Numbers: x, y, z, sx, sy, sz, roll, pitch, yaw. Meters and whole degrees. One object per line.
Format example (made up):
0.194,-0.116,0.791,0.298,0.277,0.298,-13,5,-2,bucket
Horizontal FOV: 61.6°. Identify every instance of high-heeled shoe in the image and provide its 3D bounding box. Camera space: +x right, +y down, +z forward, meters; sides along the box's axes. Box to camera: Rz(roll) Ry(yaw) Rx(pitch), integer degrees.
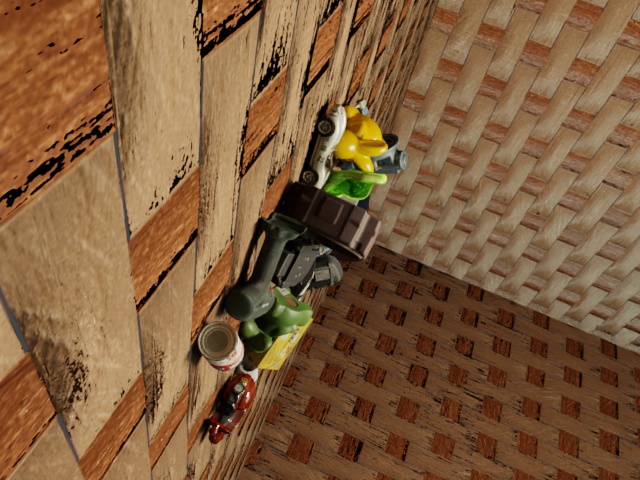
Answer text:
-0.078,0.134,1.473,0.249,0.086,0.145,-58,172,-26,high-heeled shoe

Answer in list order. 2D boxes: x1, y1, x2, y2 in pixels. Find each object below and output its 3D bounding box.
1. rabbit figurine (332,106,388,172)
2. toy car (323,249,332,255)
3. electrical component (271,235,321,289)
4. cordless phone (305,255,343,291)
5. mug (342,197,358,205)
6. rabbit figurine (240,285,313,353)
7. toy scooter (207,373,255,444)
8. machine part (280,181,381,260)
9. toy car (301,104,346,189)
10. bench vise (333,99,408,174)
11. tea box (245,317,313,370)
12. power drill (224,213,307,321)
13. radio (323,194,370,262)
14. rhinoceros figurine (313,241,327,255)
0.072,-0.222,1.259,0.173,0.162,0.121,-22,150,-56,rabbit figurine
0.015,-0.034,1.529,0.161,0.103,0.109,-36,148,-57,toy car
-0.065,0.047,1.209,0.134,0.058,0.114,-2,119,-64,electrical component
0.003,0.097,1.568,0.184,0.147,0.088,8,70,-72,cordless phone
0.070,-0.152,1.565,0.109,0.107,0.080,-60,173,-73,mug
-0.118,0.206,1.256,0.170,0.121,0.159,-53,174,16,rabbit figurine
-0.220,0.407,1.284,0.184,0.075,0.135,-62,172,-7,toy scooter
0.021,-0.035,1.134,0.087,0.201,0.201,-64,174,-4,machine part
0.011,-0.192,1.146,0.073,0.056,0.201,-56,168,-60,toy car
0.118,-0.259,1.435,0.129,0.224,0.240,-44,129,-33,bench vise
-0.107,0.244,1.375,0.169,0.068,0.098,-54,146,5,tea box
-0.102,0.053,1.030,0.207,0.086,0.232,-61,173,13,power drill
0.083,-0.050,1.671,0.073,0.131,0.229,89,7,-68,radio
-0.003,-0.004,1.368,0.190,0.073,0.112,-37,180,43,rhinoceros figurine
